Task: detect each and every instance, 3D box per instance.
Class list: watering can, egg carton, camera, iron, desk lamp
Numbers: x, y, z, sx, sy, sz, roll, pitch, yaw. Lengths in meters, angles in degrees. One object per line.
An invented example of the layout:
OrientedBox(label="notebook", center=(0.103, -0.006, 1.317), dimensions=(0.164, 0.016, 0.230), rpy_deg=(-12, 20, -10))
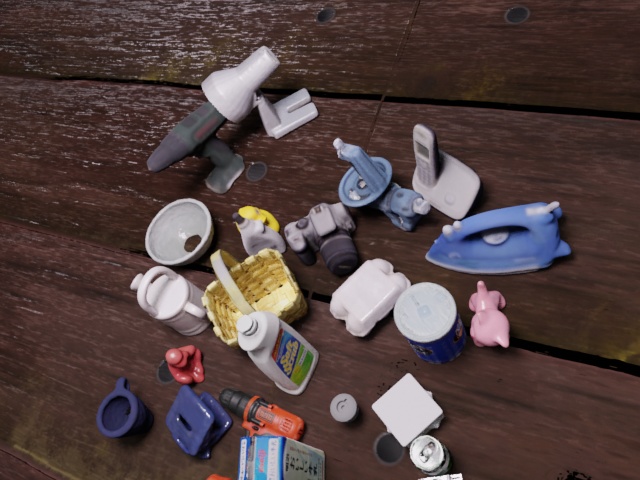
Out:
OrientedBox(label="watering can", center=(-0.311, 0.119, 1.170), dimensions=(0.172, 0.194, 0.101), rpy_deg=(-3, 63, 20))
OrientedBox(label="egg carton", center=(0.094, 0.108, 1.092), dimensions=(0.150, 0.070, 0.107), rpy_deg=(-45, 57, -5))
OrientedBox(label="camera", center=(0.011, 0.004, 1.161), dimensions=(0.143, 0.101, 0.136), rpy_deg=(-26, 57, 7))
OrientedBox(label="iron", center=(0.307, -0.012, 1.029), dimensions=(0.257, 0.142, 0.118), rpy_deg=(-10, 61, 16))
OrientedBox(label="desk lamp", center=(-0.140, -0.339, 1.333), dimensions=(0.203, 0.214, 0.117), rpy_deg=(-28, 57, 6))

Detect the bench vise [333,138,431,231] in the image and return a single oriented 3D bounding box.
OrientedBox(label="bench vise", center=(0.117, -0.120, 1.113), dimensions=(0.206, 0.220, 0.121), rpy_deg=(7, 67, 25))

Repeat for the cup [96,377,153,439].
OrientedBox(label="cup", center=(-0.378, 0.340, 1.140), dimensions=(0.091, 0.095, 0.117), rpy_deg=(-15, 59, 14))

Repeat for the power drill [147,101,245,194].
OrientedBox(label="power drill", center=(-0.266, -0.199, 1.312), dimensions=(0.075, 0.209, 0.230), rpy_deg=(28, 76, 31))

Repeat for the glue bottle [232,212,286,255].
OrientedBox(label="glue bottle", center=(-0.135, -0.012, 1.183), dimensions=(0.078, 0.173, 0.037), rpy_deg=(-22, 58, 10))

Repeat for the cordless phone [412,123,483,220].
OrientedBox(label="cordless phone", center=(0.236, -0.134, 1.095), dimensions=(0.147, 0.185, 0.094), rpy_deg=(38, 82, 32))

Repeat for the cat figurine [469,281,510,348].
OrientedBox(label="cat figurine", center=(0.286, 0.132, 0.976), dimensions=(0.067, 0.118, 0.128), rpy_deg=(-11, 60, 16))

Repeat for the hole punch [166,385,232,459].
OrientedBox(label="hole punch", center=(-0.239, 0.346, 1.085), dimensions=(0.108, 0.091, 0.101), rpy_deg=(36, 80, 32))

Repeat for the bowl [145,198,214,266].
OrientedBox(label="bowl", center=(-0.306, -0.007, 1.306), dimensions=(0.167, 0.075, 0.167), rpy_deg=(-9, 61, 17))

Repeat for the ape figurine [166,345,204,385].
OrientedBox(label="ape figurine", center=(-0.277, 0.246, 1.151), dimensions=(0.076, 0.092, 0.078), rpy_deg=(18, 72, 28))

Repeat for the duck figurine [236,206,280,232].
OrientedBox(label="duck figurine", center=(-0.149, -0.044, 1.258), dimensions=(0.104, 0.086, 0.077), rpy_deg=(19, 72, 29))
